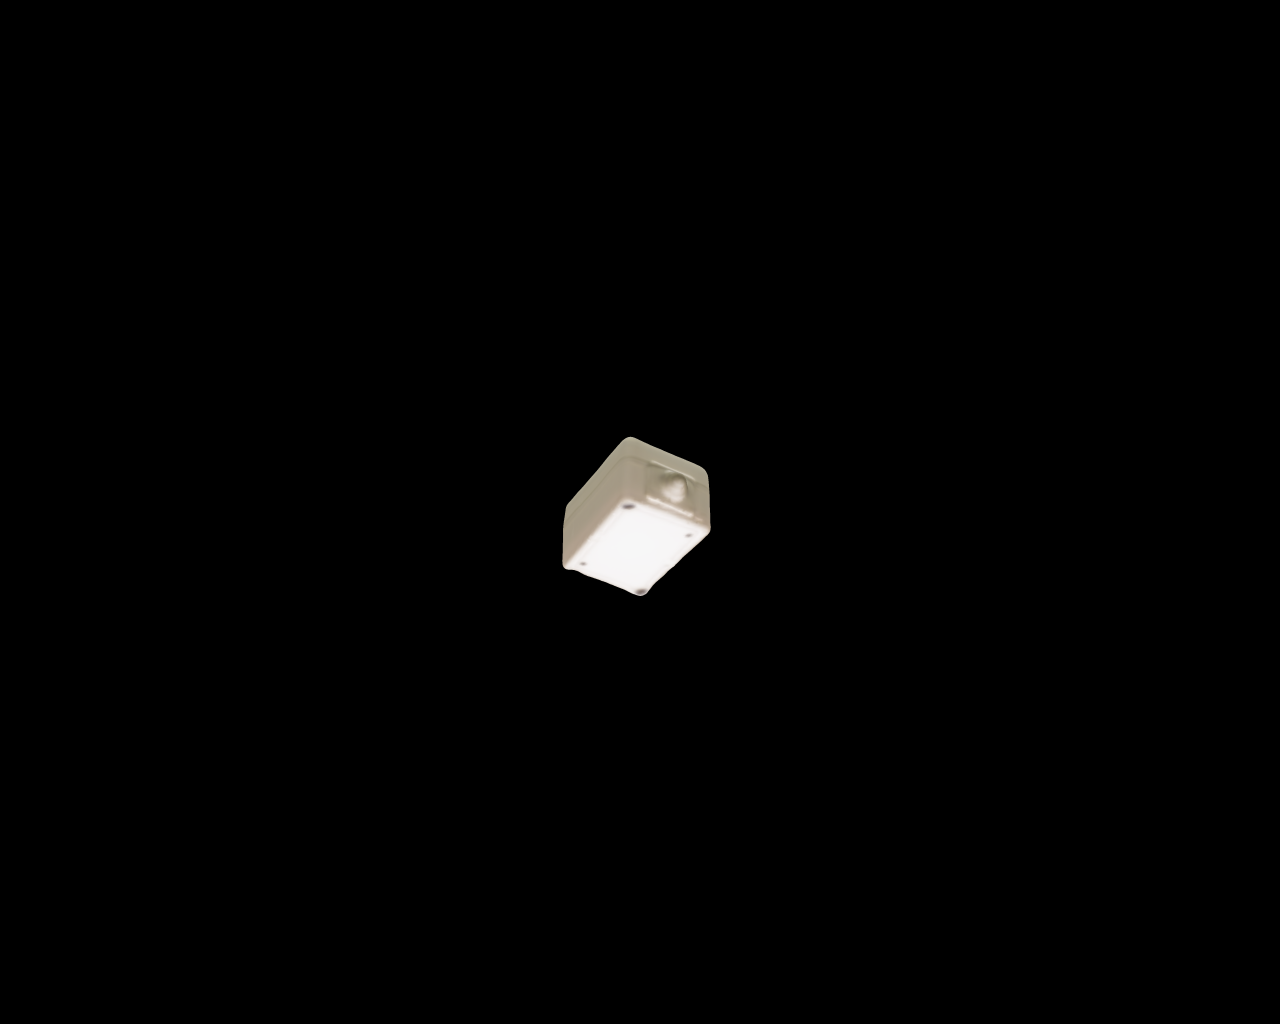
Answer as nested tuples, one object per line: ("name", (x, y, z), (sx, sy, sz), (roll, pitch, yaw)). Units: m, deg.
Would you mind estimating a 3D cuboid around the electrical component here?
("electrical component", (0.001, -0.003, 0.650), (0.062, 0.061, 0.096), (22, -45, -24))
